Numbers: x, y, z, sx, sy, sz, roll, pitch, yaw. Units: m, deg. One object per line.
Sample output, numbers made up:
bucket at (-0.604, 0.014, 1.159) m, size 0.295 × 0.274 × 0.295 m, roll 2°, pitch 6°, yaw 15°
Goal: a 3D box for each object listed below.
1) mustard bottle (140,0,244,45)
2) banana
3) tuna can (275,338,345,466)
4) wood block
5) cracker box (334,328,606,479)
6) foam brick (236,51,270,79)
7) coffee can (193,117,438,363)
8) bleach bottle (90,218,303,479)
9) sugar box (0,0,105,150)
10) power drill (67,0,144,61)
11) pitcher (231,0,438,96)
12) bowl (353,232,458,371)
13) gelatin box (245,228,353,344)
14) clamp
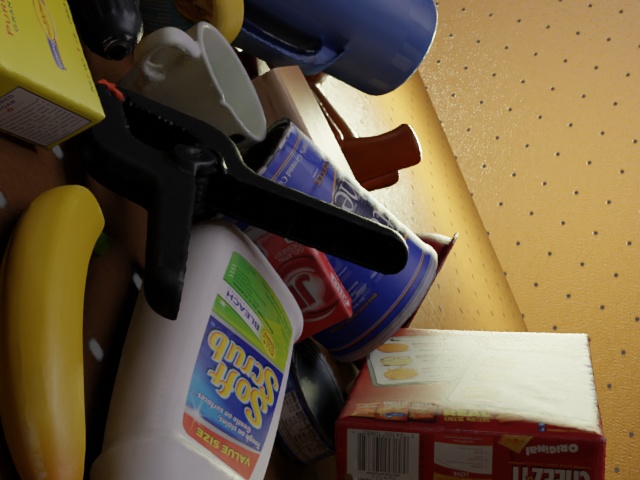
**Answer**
mustard bottle at (-0.102, -0.190, 0.780) m, size 0.058 × 0.096 × 0.192 m, roll -44°, pitch 137°, yaw -47°
banana at (-0.115, 0.028, 0.473) m, size 0.069 × 0.037 × 0.198 m, roll 56°, pitch 15°, yaw -30°
tuna can at (-0.012, 0.110, 0.730) m, size 0.086 × 0.034 × 0.086 m, roll 58°, pitch 15°, yaw -26°
wood block at (-0.017, -0.025, 0.840) m, size 0.206 × 0.090 × 0.090 m, roll 64°, pitch 14°, yaw -5°
cracker box at (0.108, 0.123, 0.742) m, size 0.213 × 0.164 × 0.072 m, roll -45°, pitch 136°, yaw -74°
foam brick at (-0.059, -0.119, 0.933) m, size 0.078 × 0.053 × 0.051 m, roll 52°, pitch 18°, yaw -38°
coffee can at (-0.005, 0.001, 0.726) m, size 0.140 × 0.103 × 0.102 m, roll 41°, pitch 20°, yaw -15°
bleach bottle at (-0.059, 0.091, 0.525) m, size 0.102 × 0.068 × 0.250 m, roll 56°, pitch 18°, yaw -25°
sugar box at (-0.172, -0.108, 0.490) m, size 0.093 × 0.048 × 0.176 m, roll 68°, pitch 12°, yaw 15°
power drill at (-0.178, -0.216, 0.645) m, size 0.187 × 0.057 × 0.184 m, roll 48°, pitch 17°, yaw -59°
pitcher at (-0.017, -0.216, 0.930) m, size 0.242 × 0.149 × 0.145 m, roll 26°, pitch 3°, yaw -30°
bowl at (0.062, 0.052, 0.955) m, size 0.055 × 0.162 × 0.162 m, roll 29°, pitch 12°, yaw 5°
gelatin box at (-0.035, 0.032, 0.663) m, size 0.073 × 0.089 × 0.030 m, roll 60°, pitch 13°, yaw -19°
clamp at (-0.074, -0.028, 0.580) m, size 0.210 × 0.036 × 0.164 m, roll 36°, pitch 31°, yaw 30°
